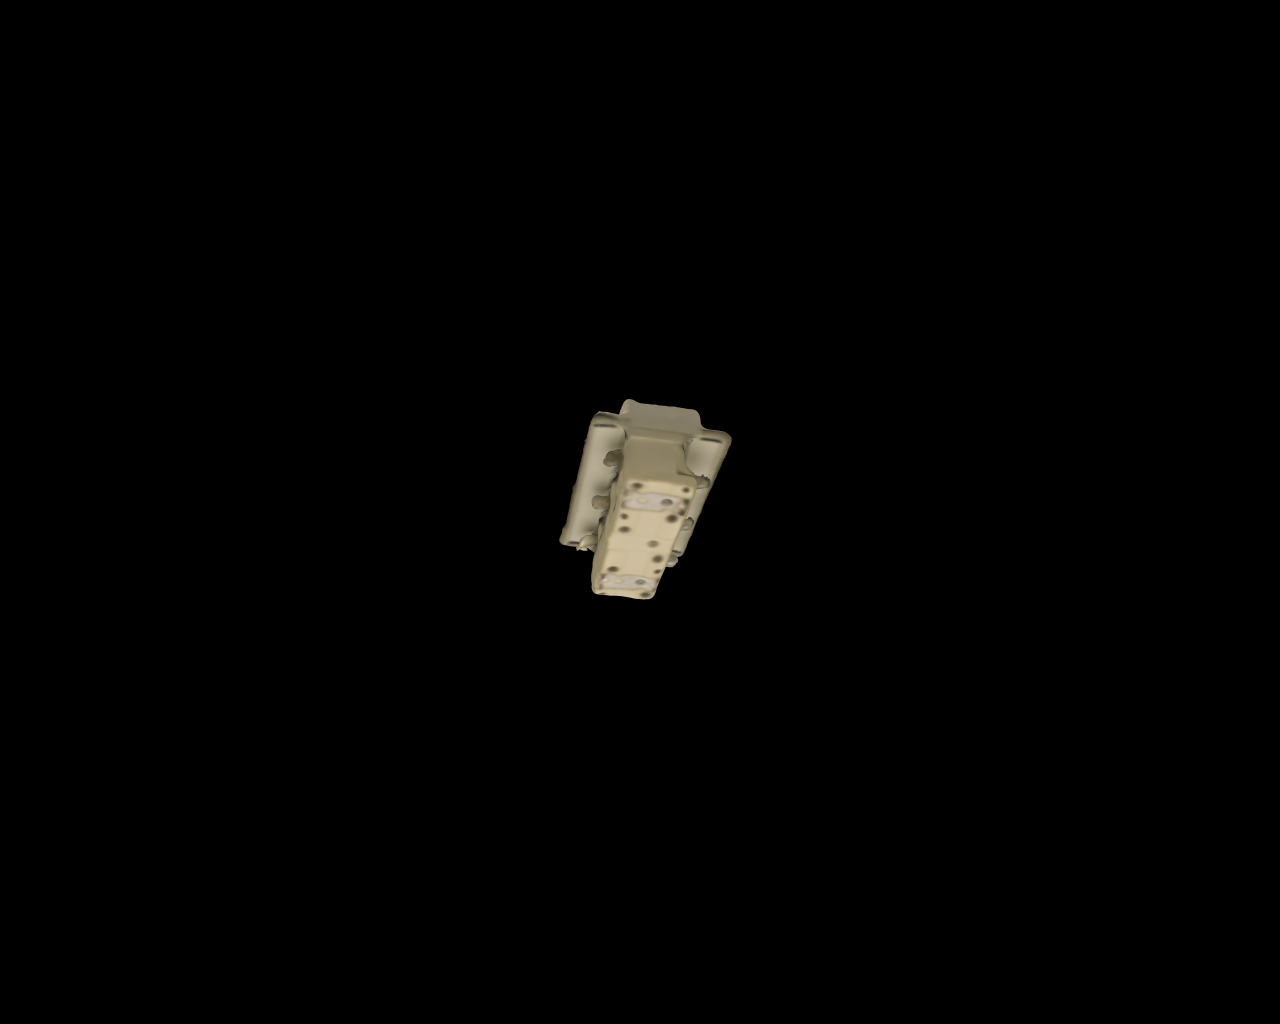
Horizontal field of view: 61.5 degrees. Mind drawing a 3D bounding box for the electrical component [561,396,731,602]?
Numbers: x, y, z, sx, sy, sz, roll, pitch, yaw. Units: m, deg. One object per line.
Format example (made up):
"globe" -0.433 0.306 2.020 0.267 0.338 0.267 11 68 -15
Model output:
"electrical component" 0.001 -0.003 0.650 0.079 0.063 0.121 8 -39 -10
